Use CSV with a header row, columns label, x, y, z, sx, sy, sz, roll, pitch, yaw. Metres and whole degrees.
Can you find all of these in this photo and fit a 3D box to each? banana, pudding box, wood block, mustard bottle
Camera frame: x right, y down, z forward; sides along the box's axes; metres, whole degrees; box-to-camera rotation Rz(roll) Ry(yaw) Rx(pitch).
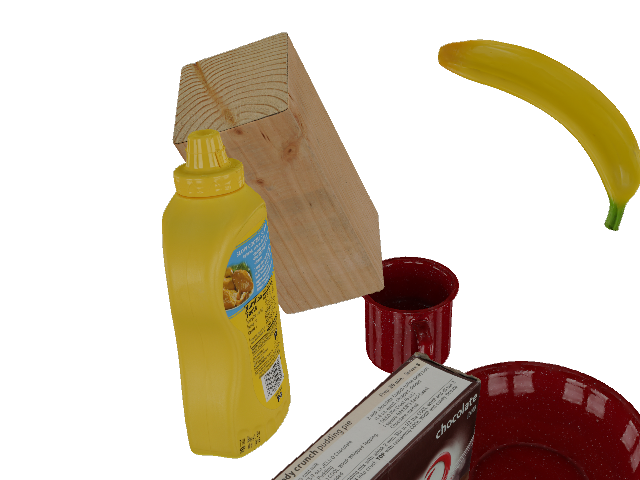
label,x,y,z,sx,sy,sz,roll,pitch,yaw
banana,0.180,-0.096,0.813,0.198,0.070,0.037,45,9,0
pudding box,0.022,0.114,0.455,0.039,0.090,0.113,24,40,29
wood block,-0.027,-0.045,0.834,0.090,0.091,0.206,-15,-45,15
mustard bottle,-0.058,0.027,0.645,0.058,0.192,0.096,2,22,19

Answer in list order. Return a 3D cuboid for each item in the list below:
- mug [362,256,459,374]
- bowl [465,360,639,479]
label,x,y,z,sx,sy,sz,roll,pitch,yaw
mug,0.086,0.080,1.000,0.093,0.081,0.117,-8,32,-9
bowl,0.153,0.159,0.766,0.162,0.055,0.162,-1,36,0
